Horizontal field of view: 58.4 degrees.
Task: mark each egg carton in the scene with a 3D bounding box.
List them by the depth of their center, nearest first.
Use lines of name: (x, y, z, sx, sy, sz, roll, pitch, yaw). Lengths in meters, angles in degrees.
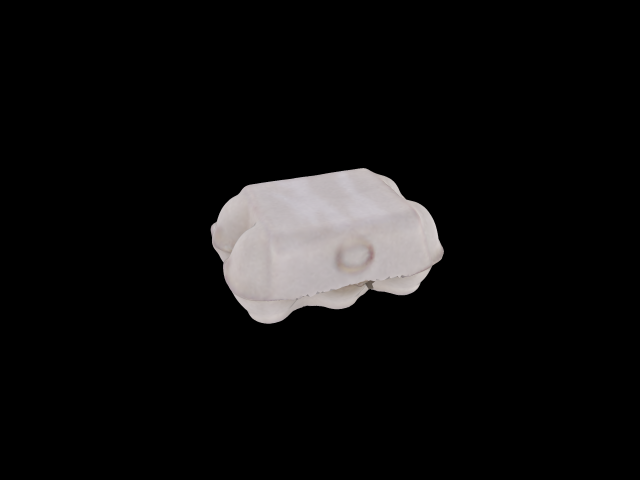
egg carton: (0.004, 0.001, 0.400, 0.150, 0.069, 0.107, -11, 32, -18)
